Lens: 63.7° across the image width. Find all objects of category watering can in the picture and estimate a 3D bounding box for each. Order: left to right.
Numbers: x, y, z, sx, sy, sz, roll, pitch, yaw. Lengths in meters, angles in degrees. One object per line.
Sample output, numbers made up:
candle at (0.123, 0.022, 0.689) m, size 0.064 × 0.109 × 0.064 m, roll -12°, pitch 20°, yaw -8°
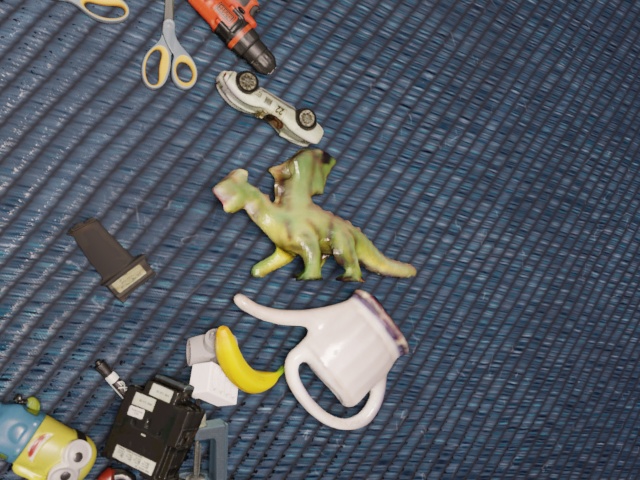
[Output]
watering can at (0.022, 0.173, 0.907) m, size 0.227 × 0.104 × 0.344 m, roll -41°, pitch 107°, yaw -19°

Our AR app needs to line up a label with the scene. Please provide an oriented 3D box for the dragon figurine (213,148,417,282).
dragon figurine at (0.003, -0.046, 0.907) m, size 0.410 × 0.121 × 0.244 m, roll 2°, pitch 82°, yaw -33°
